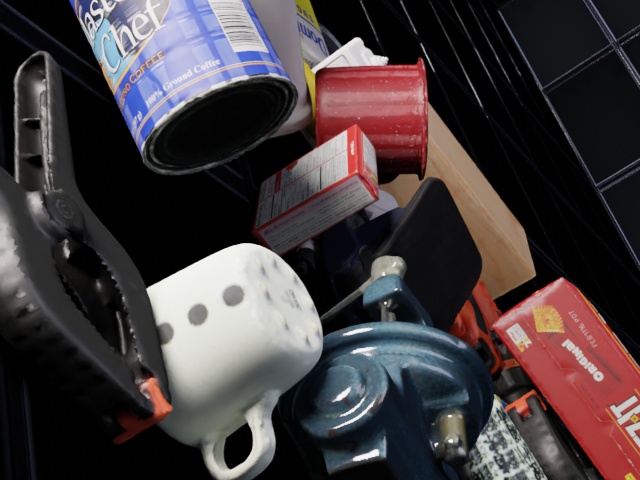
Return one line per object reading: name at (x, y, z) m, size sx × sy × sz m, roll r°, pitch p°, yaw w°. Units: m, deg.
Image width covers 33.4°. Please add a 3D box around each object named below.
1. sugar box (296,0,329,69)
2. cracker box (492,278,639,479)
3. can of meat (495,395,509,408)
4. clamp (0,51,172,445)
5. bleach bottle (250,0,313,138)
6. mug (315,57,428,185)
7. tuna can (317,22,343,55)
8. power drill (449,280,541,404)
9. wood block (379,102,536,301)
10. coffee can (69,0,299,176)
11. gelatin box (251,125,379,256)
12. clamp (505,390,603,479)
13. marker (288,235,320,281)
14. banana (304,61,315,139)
sugar box at (-0.042, -0.226, 1.024) m, size 0.093 × 0.048 × 0.176 m, roll 35°, pitch 27°, yaw -48°
cracker box at (0.221, 0.118, 0.842) m, size 0.164 × 0.072 × 0.213 m, roll 55°, pitch 8°, yaw 15°
can of meat at (0.147, 0.177, 0.828) m, size 0.083 × 0.057 × 0.102 m, roll 39°, pitch 26°, yaw -38°
clamp at (-0.132, -0.009, 0.464) m, size 0.210 × 0.036 × 0.164 m, roll 62°, pitch 20°, yaw 13°
bleach bottle at (-0.049, -0.195, 0.731) m, size 0.251 × 0.068 × 0.102 m, roll 86°, pitch -10°, yaw -47°
mug at (0.037, -0.084, 0.818) m, size 0.117 × 0.081 × 0.093 m, roll 89°, pitch 0°, yaw -55°
tuna can at (0.006, -0.178, 1.084) m, size 0.086 × 0.034 × 0.086 m, roll 48°, pitch 21°, yaw -25°
power drill at (0.127, 0.090, 0.921) m, size 0.187 × 0.057 × 0.184 m, roll 37°, pitch 24°, yaw -52°
wood block at (0.113, -0.038, 1.036) m, size 0.206 × 0.090 × 0.091 m, roll 49°, pitch 21°, yaw -24°
coffee can at (-0.089, -0.126, 0.657) m, size 0.140 × 0.103 × 0.102 m, roll 63°, pitch 20°, yaw 16°
gelatin box at (-0.003, -0.033, 0.743) m, size 0.030 × 0.089 × 0.073 m, roll 51°, pitch 20°, yaw -24°
clamp at (0.190, 0.188, 0.764) m, size 0.171 × 0.039 × 0.120 m, roll 54°, pitch 6°, yaw 11°
marker at (-0.005, 0.001, 0.791) m, size 0.020 × 0.020 × 0.121 m, roll 53°, pitch 20°, yaw -11°
banana at (-0.015, -0.126, 0.886) m, size 0.197 × 0.037 × 0.070 m, roll 53°, pitch -3°, yaw -13°
